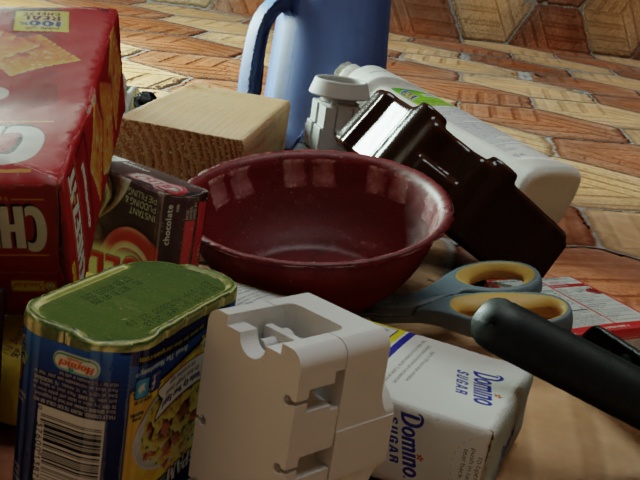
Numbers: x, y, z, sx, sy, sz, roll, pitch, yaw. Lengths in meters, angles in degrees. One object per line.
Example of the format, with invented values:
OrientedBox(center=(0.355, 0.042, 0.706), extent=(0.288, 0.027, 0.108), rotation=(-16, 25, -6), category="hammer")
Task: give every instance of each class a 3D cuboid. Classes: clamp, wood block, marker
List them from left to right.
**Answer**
OrientedBox(center=(-0.136, -0.084, 0.867), extent=(0.020, 0.020, 0.121), rotation=(9, -24, 1), category="marker")
OrientedBox(center=(-0.087, -0.057, 0.807), extent=(0.091, 0.090, 0.206), rotation=(10, 15, 4), category="wood block")
OrientedBox(center=(0.183, 0.089, 0.504), extent=(0.210, 0.036, 0.164), rotation=(31, 9, 25), category="clamp")

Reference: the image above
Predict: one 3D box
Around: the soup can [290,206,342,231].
OrientedBox(center=(-0.002, -0.007, 0.720), extent=(0.102, 0.068, 0.068), rotation=(11, 16, 4), category="soup can")

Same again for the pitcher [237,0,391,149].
OrientedBox(center=(0.003, -0.208, 1.097), extent=(0.145, 0.243, 0.149), rotation=(7, 10, 6), category="pitcher")

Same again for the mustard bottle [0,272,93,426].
OrientedBox(center=(-0.193, 0.029, 0.505), extent=(0.192, 0.058, 0.096), rotation=(14, 25, 17), category="mustard bottle")

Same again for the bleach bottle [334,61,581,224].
OrientedBox(center=(0.110, -0.096, 0.978), extent=(0.102, 0.068, 0.251), rotation=(-1, 32, -49), category="bleach bottle")

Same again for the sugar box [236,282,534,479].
OrientedBox(center=(0.005, 0.067, 0.510), extent=(0.176, 0.048, 0.093), rotation=(18, 17, 19), category="sugar box")

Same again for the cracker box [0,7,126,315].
OrientedBox(center=(-0.185, -0.049, 0.507), extent=(0.164, 0.072, 0.213), rotation=(-1, 29, -3), category="cracker box")

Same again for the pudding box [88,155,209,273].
OrientedBox(center=(-0.115, 0.002, 0.588), extent=(0.114, 0.090, 0.039), rotation=(22, 19, 40), category="pudding box")

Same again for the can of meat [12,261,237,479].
OrientedBox(center=(-0.075, 0.060, 0.419), extent=(0.057, 0.084, 0.102), rotation=(14, 17, 19), category="can of meat")

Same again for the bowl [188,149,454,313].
OrientedBox(center=(-0.004, 0.001, 0.627), extent=(0.162, 0.055, 0.162), rotation=(1, 26, -1), category="bowl")

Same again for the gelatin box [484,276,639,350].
OrientedBox(center=(0.155, 0.052, 0.670), extent=(0.073, 0.030, 0.089), rotation=(-2, 20, -30), category="gelatin box")

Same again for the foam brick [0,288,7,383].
OrientedBox(center=(-0.154, 0.057, 0.401), extent=(0.053, 0.078, 0.051), rotation=(9, 17, 6), category="foam brick")

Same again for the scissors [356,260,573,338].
OrientedBox(center=(0.051, 0.034, 0.648), extent=(0.202, 0.016, 0.096), rotation=(4, 24, 14), category="scissors")
